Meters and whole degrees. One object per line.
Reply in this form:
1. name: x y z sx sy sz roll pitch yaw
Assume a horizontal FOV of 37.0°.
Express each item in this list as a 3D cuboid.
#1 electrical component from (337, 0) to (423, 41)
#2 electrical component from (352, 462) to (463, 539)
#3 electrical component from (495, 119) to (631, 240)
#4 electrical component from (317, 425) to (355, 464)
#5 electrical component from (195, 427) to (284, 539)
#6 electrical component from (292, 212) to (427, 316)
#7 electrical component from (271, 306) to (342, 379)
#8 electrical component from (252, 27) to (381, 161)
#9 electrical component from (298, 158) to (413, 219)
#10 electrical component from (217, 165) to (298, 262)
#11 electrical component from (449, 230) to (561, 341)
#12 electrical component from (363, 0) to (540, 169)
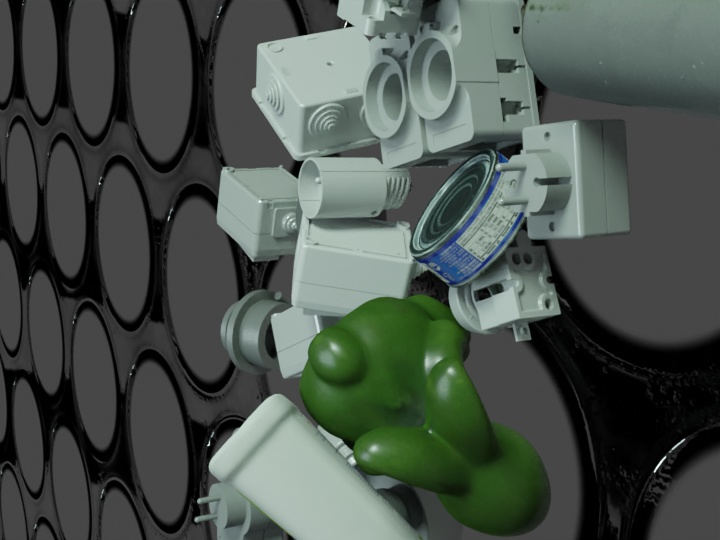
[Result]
1. electrical component: 0.015 -0.177 0.655 0.081 0.042 0.063 47 134 46
2. electrical component: 0.034 0.174 0.800 0.099 0.064 0.099 15 111 43
3. electrical component: 0.108 -0.050 0.607 0.047 0.077 0.065 2 97 59
4. electrical component: -0.011 0.149 0.877 0.061 0.035 0.035 46 132 44
5. electrical component: -0.099 0.189 0.877 0.052 0.074 0.138 44 130 47
6. electrical component: 0.000 0.000 0.784 0.061 0.096 0.061 -92 12 -62
7. electrical component: -0.027 0.056 0.861 0.096 0.062 0.061 -28 70 57
8. electrical component: -0.023 -0.133 0.793 0.099 0.100 0.048 57 152 38
9. electrical component: 0.001 -0.060 0.779 0.043 0.081 0.043 10 102 63
10. electrical component: -0.077 -0.046 0.929 0.096 0.062 0.061 39 127 50
11. electrical component: 0.089 0.014 0.679 0.055 0.048 0.066 -23 75 50
12. electrical component: 0.049 -0.167 0.701 0.105 0.060 0.186 -12 85 59
